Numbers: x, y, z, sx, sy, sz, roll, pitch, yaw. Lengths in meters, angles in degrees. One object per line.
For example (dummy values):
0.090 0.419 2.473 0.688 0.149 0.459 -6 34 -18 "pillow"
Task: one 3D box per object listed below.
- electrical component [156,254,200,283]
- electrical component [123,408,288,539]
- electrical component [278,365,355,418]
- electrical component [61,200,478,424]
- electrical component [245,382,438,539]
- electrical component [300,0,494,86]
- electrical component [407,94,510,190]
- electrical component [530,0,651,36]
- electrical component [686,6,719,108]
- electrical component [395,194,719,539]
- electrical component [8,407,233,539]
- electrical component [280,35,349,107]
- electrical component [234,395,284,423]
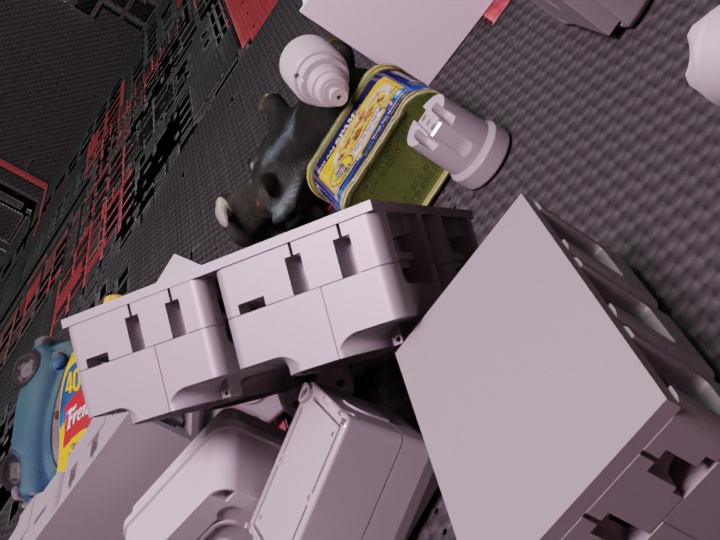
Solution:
-0.113 0.035 0.802 0.057 0.078 0.113 -59 22 -6 "electrical component"
-0.072 0.137 0.584 0.113 0.078 0.057 -48 28 29 "electrical component"
-0.029 0.060 0.632 0.045 0.045 0.055 -56 22 11 "electrical component"
-0.039 0.026 0.536 0.186 0.105 0.060 -20 81 29 "electrical component"
-0.009 0.112 0.509 0.096 0.061 0.062 -67 22 3 "electrical component"
0.053 -0.232 0.739 0.186 0.105 0.060 -51 23 21 "electrical component"
0.056 -0.074 0.613 0.040 0.046 0.040 -47 25 30 "electrical component"
0.115 -0.167 0.581 0.061 0.062 0.096 -59 22 3 "electrical component"
0.157 -0.082 0.406 0.043 0.043 0.062 -61 23 -3 "electrical component"
0.075 0.050 0.392 0.089 0.062 0.150 -53 23 17 "electrical component"
-0.143 0.157 0.676 0.186 0.105 0.060 -52 23 20 "electrical component"
-0.026 -0.128 0.716 0.040 0.040 0.078 -55 33 13 "electrical component"
-0.068 0.044 0.708 0.061 0.062 0.096 -44 26 19 "electrical component"
